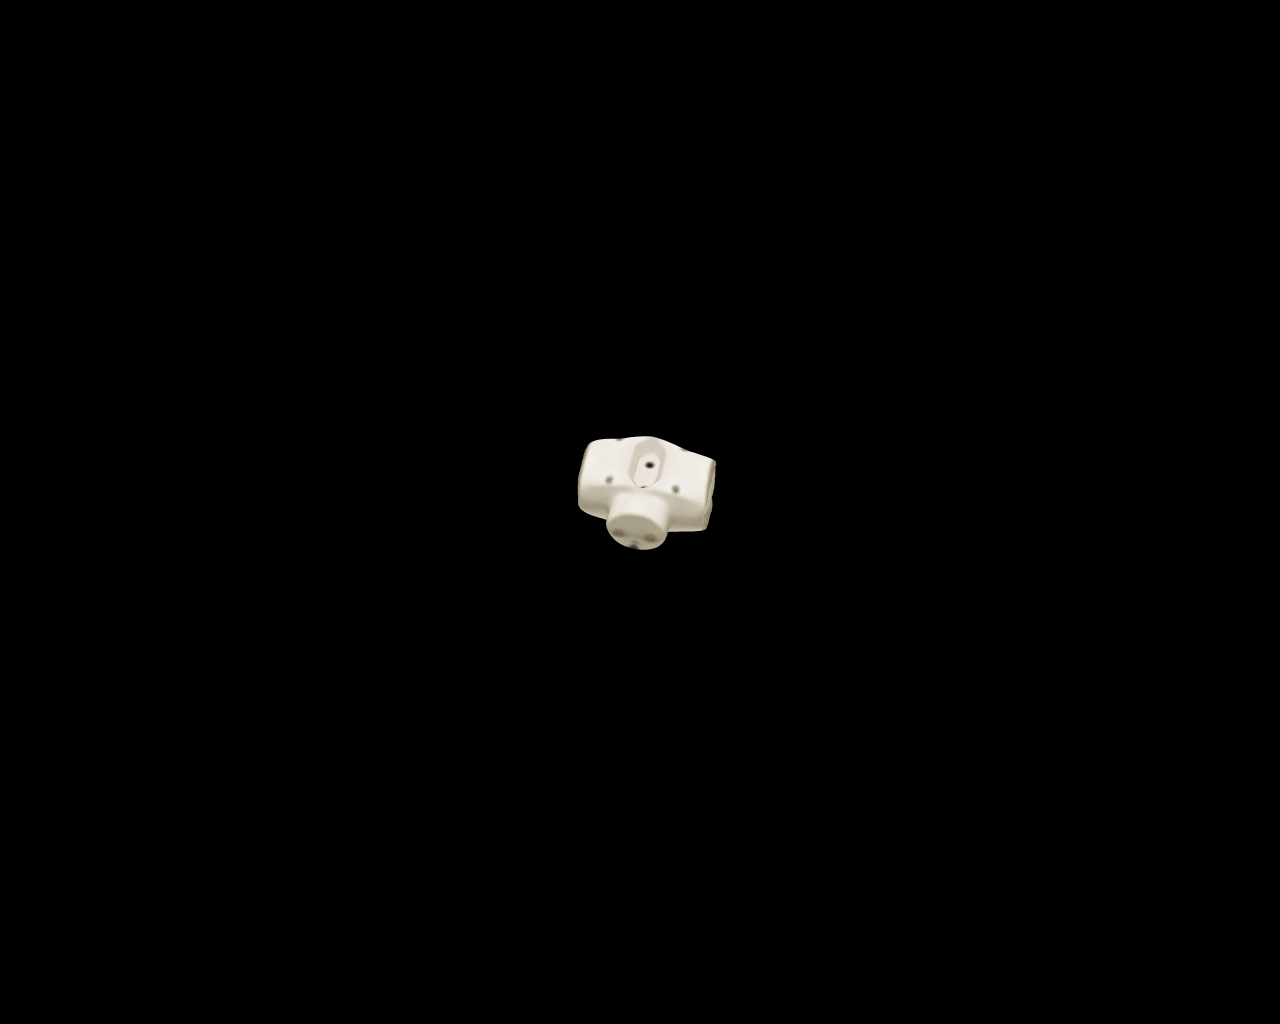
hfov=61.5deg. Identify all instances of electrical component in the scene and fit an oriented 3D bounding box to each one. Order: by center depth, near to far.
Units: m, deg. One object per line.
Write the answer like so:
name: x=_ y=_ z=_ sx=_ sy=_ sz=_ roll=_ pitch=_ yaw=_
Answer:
electrical component: x=0.001 y=-0.003 z=0.650 sx=0.077 sy=0.079 sz=0.043 roll=10 pitch=-36 yaw=8
